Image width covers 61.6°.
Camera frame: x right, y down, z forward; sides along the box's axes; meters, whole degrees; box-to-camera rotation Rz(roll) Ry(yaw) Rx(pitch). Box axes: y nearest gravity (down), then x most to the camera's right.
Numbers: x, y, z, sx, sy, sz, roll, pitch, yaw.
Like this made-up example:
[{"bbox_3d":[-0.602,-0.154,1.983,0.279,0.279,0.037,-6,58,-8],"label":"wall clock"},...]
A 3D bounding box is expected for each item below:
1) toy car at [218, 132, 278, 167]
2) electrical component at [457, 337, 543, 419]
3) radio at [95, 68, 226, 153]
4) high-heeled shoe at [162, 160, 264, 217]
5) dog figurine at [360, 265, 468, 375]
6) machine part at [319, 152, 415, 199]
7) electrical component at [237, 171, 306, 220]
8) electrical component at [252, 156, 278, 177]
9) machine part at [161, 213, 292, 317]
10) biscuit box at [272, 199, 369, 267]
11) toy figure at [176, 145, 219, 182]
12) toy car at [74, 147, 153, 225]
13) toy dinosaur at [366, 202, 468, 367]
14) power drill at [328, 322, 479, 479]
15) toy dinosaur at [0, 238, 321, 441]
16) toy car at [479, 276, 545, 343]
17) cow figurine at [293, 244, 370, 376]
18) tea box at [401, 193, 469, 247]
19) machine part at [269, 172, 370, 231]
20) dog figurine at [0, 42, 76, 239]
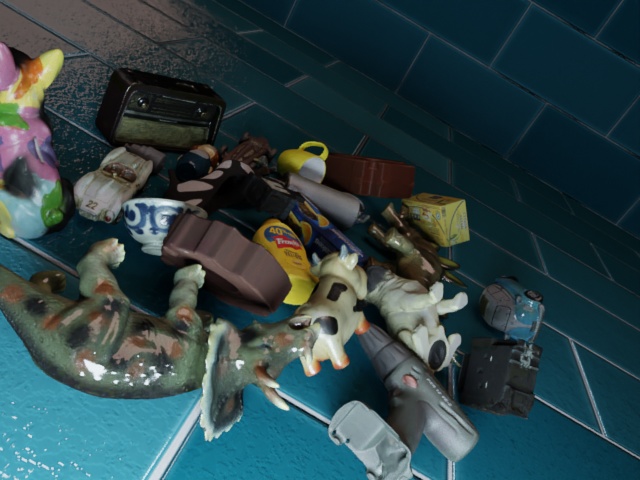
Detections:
[{"bbox_3d":[-0.160,-0.193,1.192,0.089,0.053,0.202,34,26,0],"label":"toy car"},{"bbox_3d":[0.274,0.214,0.845,0.058,0.134,0.115,25,70,-17],"label":"electrical component"},{"bbox_3d":[-0.301,-0.245,1.043,0.229,0.131,0.073,-5,41,-50],"label":"radio"},{"bbox_3d":[-0.163,-0.070,0.949,0.248,0.086,0.145,3,42,-37],"label":"high-heeled shoe"},{"bbox_3d":[0.128,0.133,0.902,0.191,0.172,0.121,6,-23,47],"label":"dog figurine"},{"bbox_3d":[0.107,-0.155,1.271,0.201,0.087,0.201,17,15,40],"label":"machine part"},{"bbox_3d":[-0.081,-0.076,0.968,0.075,0.047,0.119,44,16,29],"label":"electrical component"},{"bbox_3d":[-0.143,-0.137,1.069,0.102,0.045,0.078,-12,8,13],"label":"electrical component"},{"bbox_3d":[-0.125,0.037,0.710,0.179,0.179,0.056,30,67,-2],"label":"machine part"},{"bbox_3d":[-0.002,-0.003,1.012,0.203,0.062,0.059,43,30,23],"label":"biscuit box"},{"bbox_3d":[-0.231,-0.153,1.044,0.064,0.058,0.154,50,21,-14],"label":"toy figure"},{"bbox_3d":[-0.320,-0.087,0.836,0.073,0.056,0.202,26,27,-11],"label":"toy car"},{"bbox_3d":[0.194,0.058,1.069,0.198,0.105,0.472,29,31,-12],"label":"toy dinosaur"},{"bbox_3d":[0.096,0.220,0.725,0.232,0.086,0.207,44,22,19],"label":"power drill"},{"bbox_3d":[-0.208,0.105,0.569,0.405,0.131,0.192,12,31,-22],"label":"toy dinosaur"},{"bbox_3d":[0.391,0.139,1.134,0.103,0.109,0.162,2,26,-16],"label":"toy car"},{"bbox_3d":[0.017,0.090,0.785,0.127,0.086,0.195,66,31,-14],"label":"cow figurine"},{"bbox_3d":[0.264,-0.050,1.241,0.068,0.098,0.170,-17,17,-20],"label":"tea box"},{"bbox_3d":[-0.006,-0.080,1.125,0.243,0.079,0.079,19,29,-23],"label":"machine part"},{"bbox_3d":[-0.376,-0.134,0.683,0.192,0.219,0.108,42,32,23],"label":"dog figurine"}]
